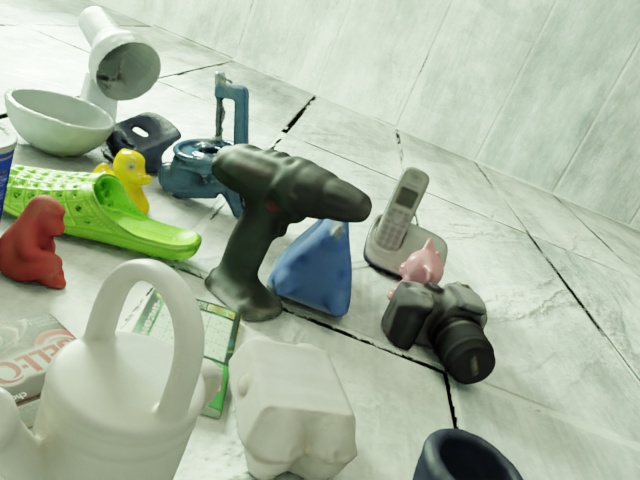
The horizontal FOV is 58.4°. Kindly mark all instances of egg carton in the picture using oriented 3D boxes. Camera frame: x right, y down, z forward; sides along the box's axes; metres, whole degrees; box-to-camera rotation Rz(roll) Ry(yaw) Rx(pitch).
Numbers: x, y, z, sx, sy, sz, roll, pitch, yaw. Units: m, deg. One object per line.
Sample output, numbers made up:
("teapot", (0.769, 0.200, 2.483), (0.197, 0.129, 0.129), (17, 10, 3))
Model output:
("egg carton", (-0.030, 0.152, 0.532), (0.107, 0.069, 0.150), (14, 23, -24))

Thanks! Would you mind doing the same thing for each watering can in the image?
("watering can", (-0.130, 0.105, 0.366), (0.100, 0.194, 0.173), (27, 21, 10))

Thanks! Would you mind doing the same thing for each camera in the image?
("camera", (0.176, 0.120, 0.780), (0.143, 0.101, 0.136), (17, 22, -16))

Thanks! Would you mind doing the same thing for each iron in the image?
("iron", (0.008, 0.003, 0.831), (0.118, 0.141, 0.258), (21, 21, -5))

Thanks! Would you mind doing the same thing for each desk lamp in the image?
("desk lamp", (-0.398, -0.300, 1.040), (0.202, 0.213, 0.118), (36, 24, 31))

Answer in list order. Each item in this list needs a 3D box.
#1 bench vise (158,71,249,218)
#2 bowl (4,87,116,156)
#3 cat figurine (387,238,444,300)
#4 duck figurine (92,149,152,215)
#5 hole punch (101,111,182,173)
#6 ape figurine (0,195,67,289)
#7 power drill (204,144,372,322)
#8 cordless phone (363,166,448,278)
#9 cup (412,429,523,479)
("bench vise", (-0.142, -0.156, 0.951), (0.208, 0.220, 0.121), (8, 25, -34))
("bowl", (-0.422, -0.181, 0.924), (0.167, 0.075, 0.167), (20, 21, -8))
("cat figurine", (0.164, 0.052, 0.910), (0.067, 0.118, 0.128), (30, 22, 19))
("duck figurine", (-0.286, -0.092, 0.834), (0.104, 0.086, 0.078), (32, 22, 22))
("hole punch", (-0.309, -0.171, 0.993), (0.108, 0.091, 0.101), (34, 23, 26))
("ape figurine", (-0.294, -0.003, 0.601), (0.076, 0.092, 0.077), (17, 22, -16))
("power drill", (-0.058, -0.011, 0.702), (0.228, 0.208, 0.076), (35, 24, 29))
("cordless phone", (0.169, -0.024, 1.004), (0.147, 0.185, 0.094), (21, 21, -4))
("cup", (0.111, 0.226, 0.462), (0.092, 0.095, 0.117), (21, 21, -6))
